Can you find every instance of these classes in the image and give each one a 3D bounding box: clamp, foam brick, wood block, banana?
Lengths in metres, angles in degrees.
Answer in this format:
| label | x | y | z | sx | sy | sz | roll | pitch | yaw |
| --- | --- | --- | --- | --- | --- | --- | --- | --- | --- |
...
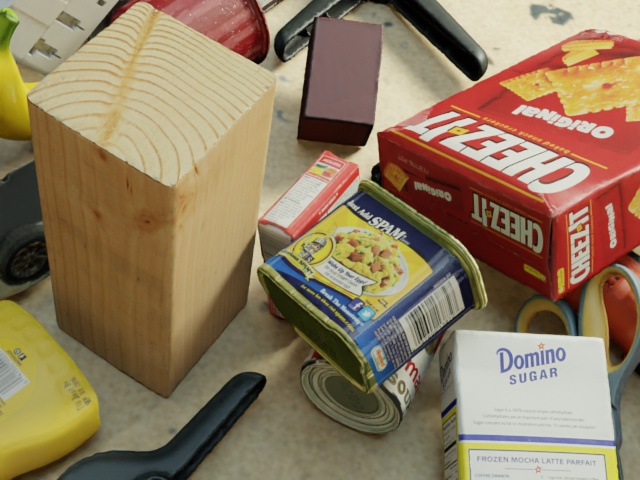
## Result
| label | x | y | z | sx | sy | sz | roll | pitch | yaw |
| --- | --- | --- | --- | --- | --- | --- | --- | --- | --- |
| clamp | 0.058 | -0.207 | 0.863 | 0.164 | 0.036 | 0.210 | 11 | 53 | -2 |
| clamp | -0.080 | 0.152 | 0.581 | 0.171 | 0.039 | 0.120 | -25 | 57 | -17 |
| foam brick | 0.014 | -0.113 | 0.762 | 0.051 | 0.053 | 0.078 | 7 | 77 | -3 |
| wood block | -0.093 | -0.013 | 0.594 | 0.090 | 0.206 | 0.090 | 31 | 56 | 14 |
| banana | -0.183 | -0.092 | 0.681 | 0.069 | 0.198 | 0.037 | -43 | 89 | 0 |

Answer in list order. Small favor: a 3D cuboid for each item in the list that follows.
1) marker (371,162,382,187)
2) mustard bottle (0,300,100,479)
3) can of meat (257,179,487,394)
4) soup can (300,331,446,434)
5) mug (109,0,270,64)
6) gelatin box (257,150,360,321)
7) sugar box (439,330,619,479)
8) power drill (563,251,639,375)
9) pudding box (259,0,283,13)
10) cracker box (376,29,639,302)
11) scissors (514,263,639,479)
| label | x | y | z | sx | sy | sz | roll | pitch | yaw |
| --- | --- | --- | --- | --- | --- | --- | --- | --- | --- |
| marker | 0.081 | -0.073 | 0.780 | 0.121 | 0.020 | 0.020 | -36 | 67 | -29 |
| mustard bottle | -0.220 | 0.117 | 0.571 | 0.191 | 0.058 | 0.096 | -35 | 66 | -29 |
| can of meat | 0.026 | 0.025 | 0.593 | 0.084 | 0.057 | 0.102 | -38 | 47 | -16 |
| soup can | 0.038 | 0.057 | 0.648 | 0.068 | 0.068 | 0.102 | 25 | 55 | 9 |
| mug | -0.090 | -0.137 | 0.767 | 0.081 | 0.093 | 0.117 | -39 | 104 | -25 |
| gelatin box | -0.004 | 0.001 | 0.669 | 0.030 | 0.089 | 0.073 | 25 | 53 | 25 |
| sugar box | 0.117 | 0.141 | 0.597 | 0.093 | 0.048 | 0.176 | 4 | 63 | -7 |
| power drill | 0.279 | 0.035 | 0.709 | 0.184 | 0.057 | 0.187 | 41 | 59 | 20 |
| pudding box | -0.083 | -0.219 | 0.849 | 0.113 | 0.039 | 0.089 | 37 | 57 | 17 |
| cracker box | 0.171 | -0.064 | 0.719 | 0.213 | 0.072 | 0.164 | -28 | 37 | -26 |
| scissors | 0.156 | 0.112 | 0.652 | 0.096 | 0.016 | 0.201 | -1 | 72 | 40 |
